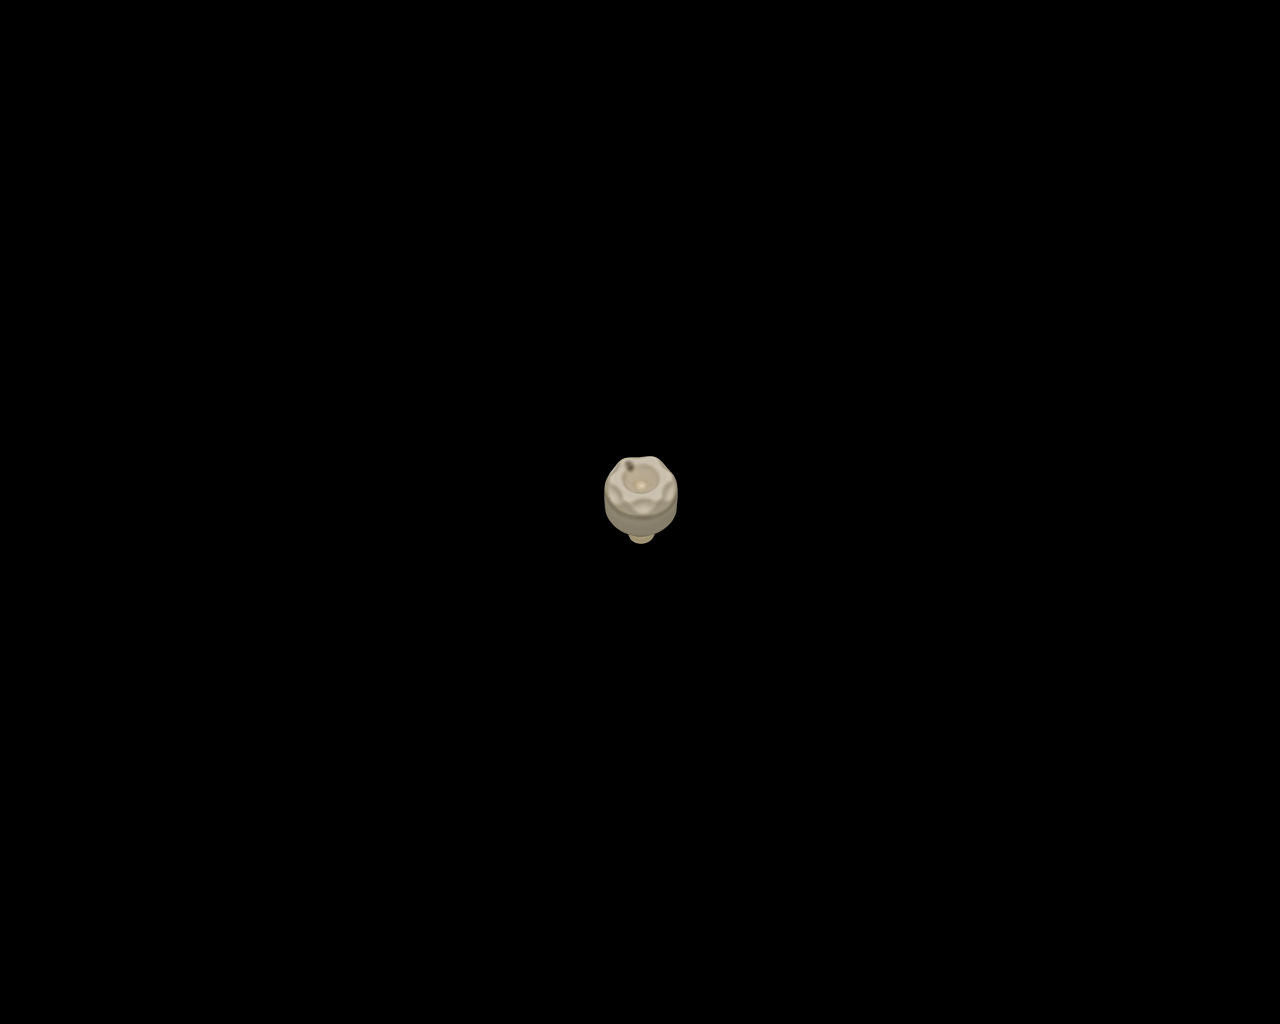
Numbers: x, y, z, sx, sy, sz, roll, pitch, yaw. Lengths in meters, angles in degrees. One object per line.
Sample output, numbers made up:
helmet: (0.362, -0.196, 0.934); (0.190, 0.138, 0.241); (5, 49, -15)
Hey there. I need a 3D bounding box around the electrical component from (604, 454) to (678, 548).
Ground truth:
electrical component: (0.001, -0.003, 0.650); (0.043, 0.043, 0.062); (0, -36, 0)
